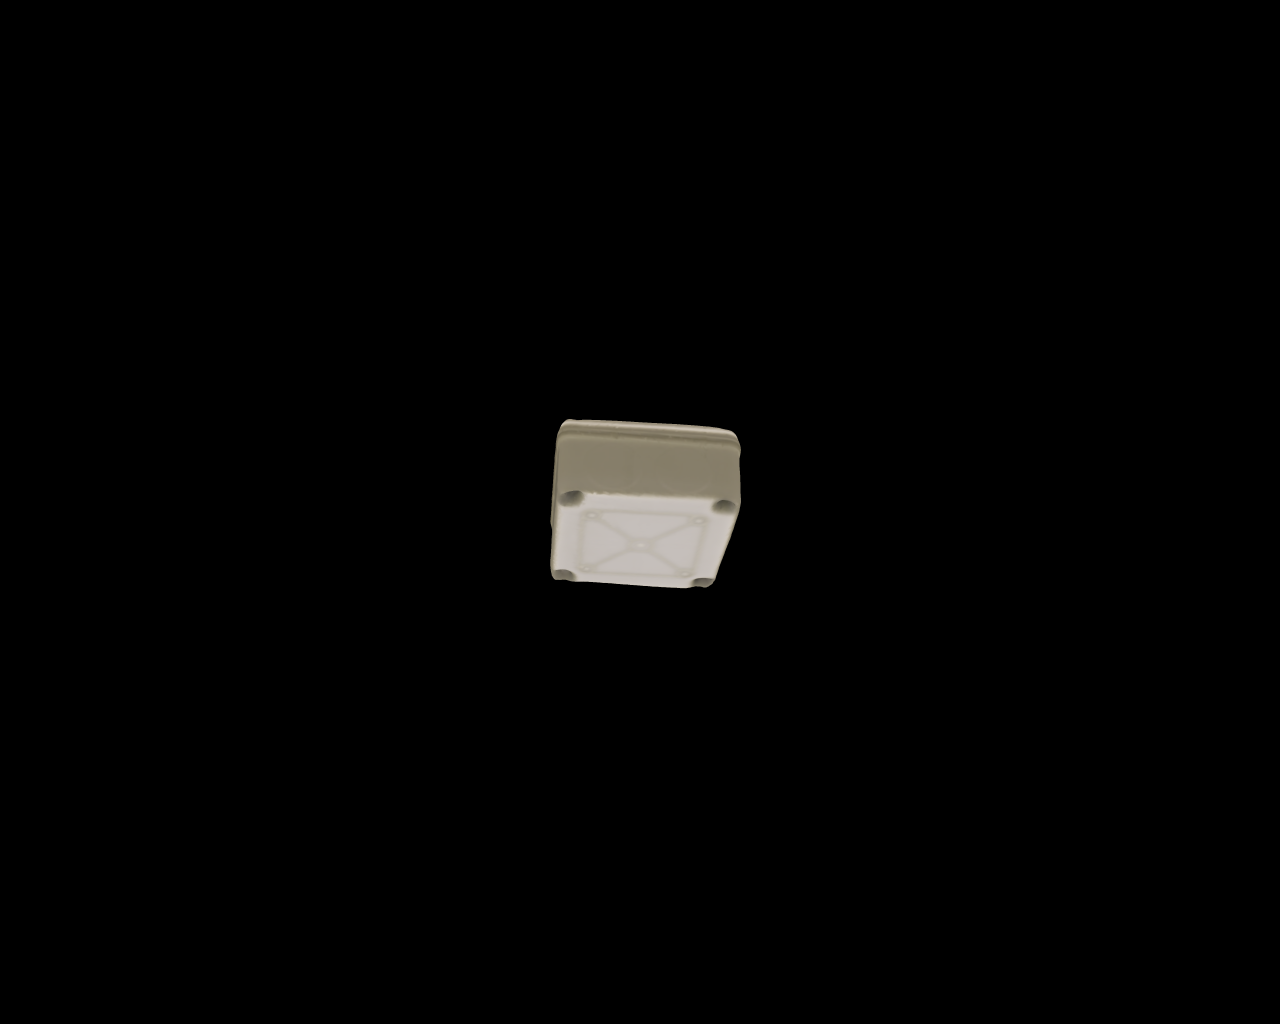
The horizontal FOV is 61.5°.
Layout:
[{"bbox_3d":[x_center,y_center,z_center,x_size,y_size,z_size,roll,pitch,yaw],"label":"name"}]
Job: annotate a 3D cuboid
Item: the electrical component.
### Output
[{"bbox_3d":[0.001,-0.003,0.650,0.109,0.056,0.108,3,-33,-5],"label":"electrical component"}]
